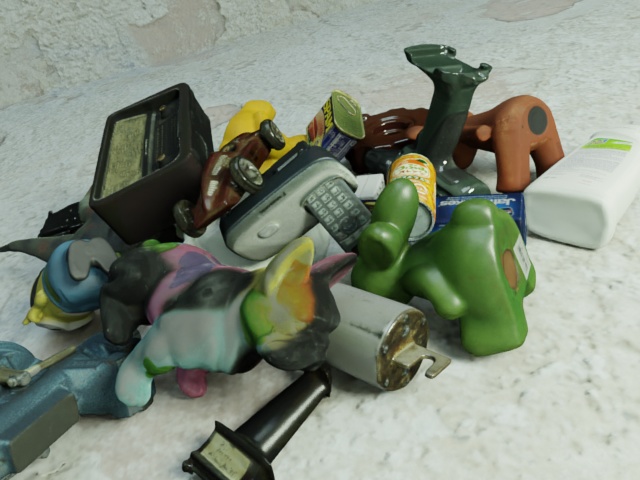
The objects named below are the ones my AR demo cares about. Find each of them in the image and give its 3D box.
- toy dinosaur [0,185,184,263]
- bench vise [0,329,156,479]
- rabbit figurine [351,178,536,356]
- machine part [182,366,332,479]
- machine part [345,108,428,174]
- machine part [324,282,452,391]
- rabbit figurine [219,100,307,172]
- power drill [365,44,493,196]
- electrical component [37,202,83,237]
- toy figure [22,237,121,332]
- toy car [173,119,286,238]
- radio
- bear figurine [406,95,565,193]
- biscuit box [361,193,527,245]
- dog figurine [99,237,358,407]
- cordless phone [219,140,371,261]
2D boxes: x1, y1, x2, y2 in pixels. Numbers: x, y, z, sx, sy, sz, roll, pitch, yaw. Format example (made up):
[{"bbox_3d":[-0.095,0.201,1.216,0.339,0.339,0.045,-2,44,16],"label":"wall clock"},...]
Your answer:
[{"bbox_3d":[-0.264,-0.003,0.746,0.405,0.131,0.192,-24,30,-3],"label":"toy dinosaur"},{"bbox_3d":[-0.292,0.135,0.515,0.241,0.128,0.224,1,30,18],"label":"bench vise"},{"bbox_3d":[0.094,0.030,0.507,0.170,0.159,0.121,-13,36,36],"label":"rabbit figurine"},{"bbox_3d":[-0.042,0.153,0.448,0.084,0.039,0.139,6,37,46],"label":"machine part"},{"bbox_3d":[0.121,-0.170,0.903,0.179,0.055,0.179,-10,31,6],"label":"machine part"},{"bbox_3d":[0.012,0.077,0.511,0.244,0.079,0.079,14,40,41],"label":"machine part"},{"bbox_3d":[-0.073,-0.159,0.913,0.173,0.121,0.162,15,23,7],"label":"rabbit figurine"},{"bbox_3d":[0.134,-0.140,0.697,0.086,0.207,0.232,-9,36,-28],"label":"power drill"},{"bbox_3d":[-0.382,-0.024,0.881,0.134,0.058,0.115,-20,32,-8],"label":"electrical component"},{"bbox_3d":[-0.285,0.048,0.629,0.180,0.082,0.089,-40,39,45],"label":"toy figure"},{"bbox_3d":[-0.091,-0.070,0.548,0.089,0.053,0.202,-31,18,20],"label":"toy car"},{"bbox_3d":[-0.206,-0.108,0.686,0.131,0.073,0.230,-24,42,5],"label":"radio"},{"bbox_3d":[0.222,-0.129,0.747,0.120,0.131,0.196,-17,7,-32],"label":"bear figurine"},{"bbox_3d":[0.132,-0.012,0.624,0.203,0.059,0.063,-1,33,23],"label":"biscuit box"},{"bbox_3d":[-0.079,0.046,0.474,0.219,0.108,0.192,-34,60,20],"label":"dog figurine"},{"bbox_3d":[-0.002,-0.001,0.583,0.146,0.184,0.089,-38,22,10],"label":"cordless phone"}]
